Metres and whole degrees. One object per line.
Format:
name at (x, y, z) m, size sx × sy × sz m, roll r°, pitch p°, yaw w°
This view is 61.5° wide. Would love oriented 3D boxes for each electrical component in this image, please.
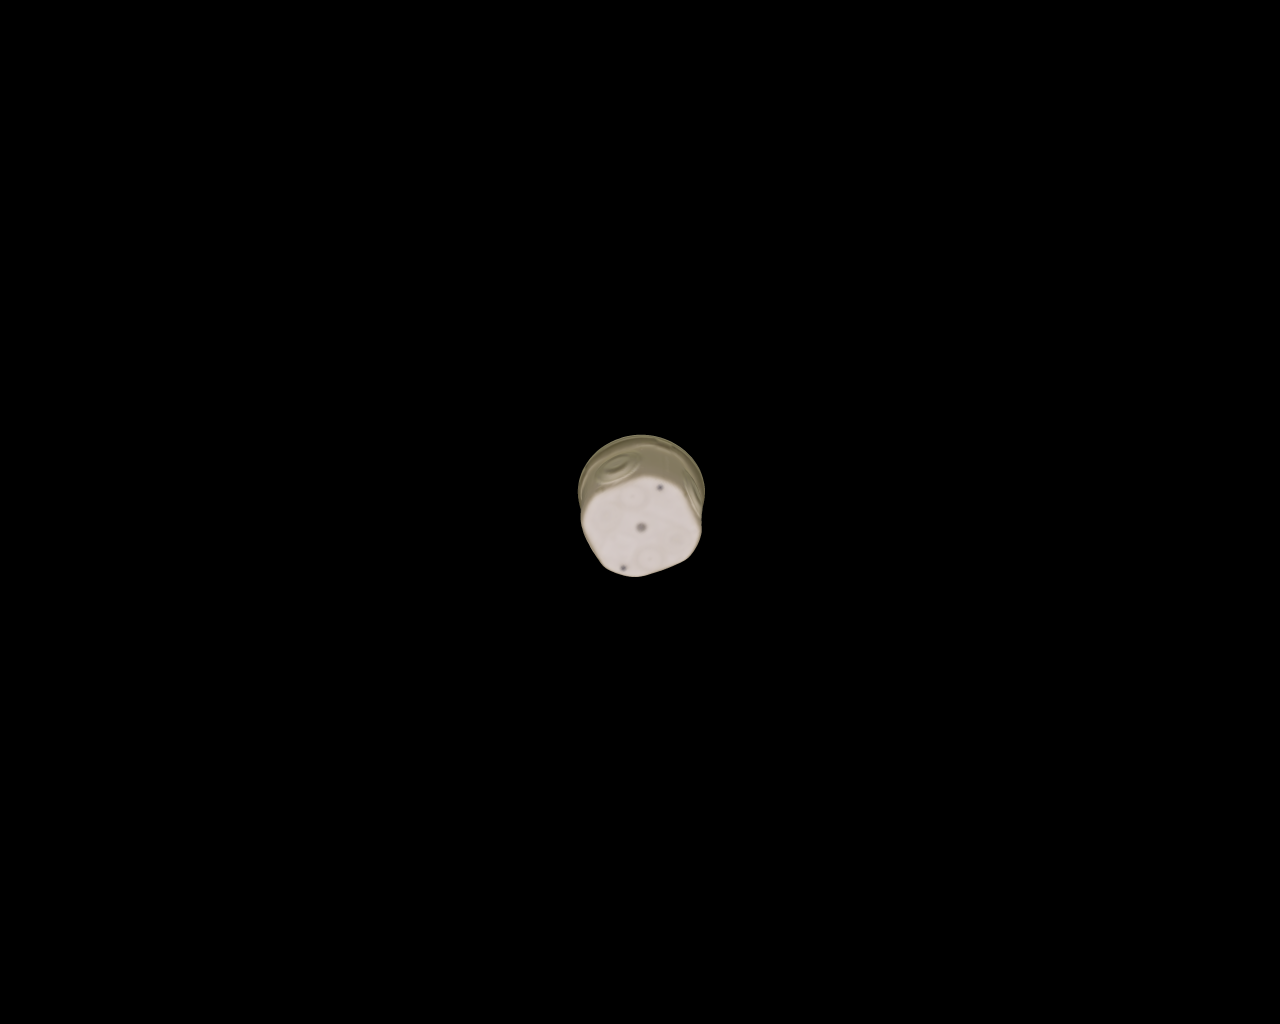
electrical component at (0.001, -0.003, 0.650) m, size 0.080 × 0.080 × 0.051 m, roll 0°, pitch 30°, yaw 0°
